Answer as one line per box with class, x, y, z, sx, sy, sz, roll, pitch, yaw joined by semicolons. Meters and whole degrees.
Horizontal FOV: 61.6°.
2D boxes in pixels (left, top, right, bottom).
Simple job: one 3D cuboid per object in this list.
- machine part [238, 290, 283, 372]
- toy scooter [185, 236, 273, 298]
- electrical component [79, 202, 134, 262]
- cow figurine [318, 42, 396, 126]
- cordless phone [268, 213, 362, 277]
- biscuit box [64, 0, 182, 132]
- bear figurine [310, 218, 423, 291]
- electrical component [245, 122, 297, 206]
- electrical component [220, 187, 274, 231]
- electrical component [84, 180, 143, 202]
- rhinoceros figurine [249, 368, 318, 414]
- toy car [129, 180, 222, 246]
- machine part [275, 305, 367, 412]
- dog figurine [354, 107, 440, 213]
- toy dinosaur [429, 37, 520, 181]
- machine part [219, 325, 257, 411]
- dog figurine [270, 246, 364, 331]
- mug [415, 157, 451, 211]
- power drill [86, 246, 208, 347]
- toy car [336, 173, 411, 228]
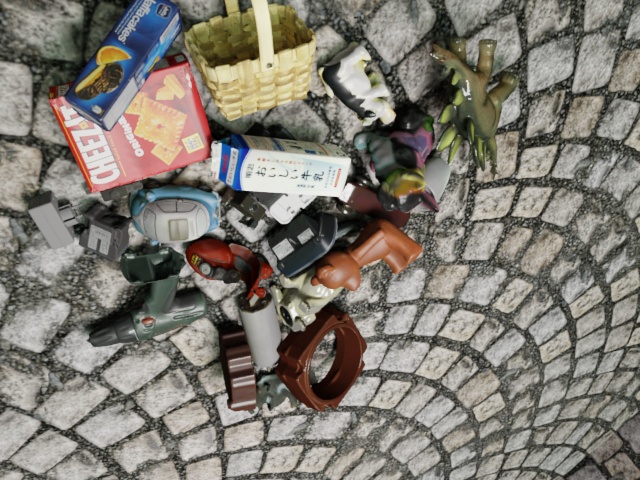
machine part;-0.126;0.192;1.172;0.079;0.079;0.242;-18;125;-13
toy scooter;-0.165;0.059;1.032;0.184;0.135;0.075;16;114;-30
electrical component;-0.376;-0.001;0.936;0.075;0.048;0.119;28;125;-5
cow figurine;0.071;-0.264;0.976;0.098;0.068;0.167;-33;125;5
cordless phone;-0.002;-0.003;1.101;0.146;0.089;0.184;-36;171;33
biscuit box;-0.275;-0.257;0.765;0.063;0.059;0.202;31;80;-6
bear figurine;0.085;0.048;1.059;0.196;0.132;0.120;-41;172;-24
electrical component;-0.100;-0.145;0.982;0.134;0.058;0.114;-46;129;8
electrical component;-0.144;-0.057;1.014;0.102;0.078;0.045;42;78;-40
electrical component;-0.346;-0.088;0.901;0.094;0.063;0.021;-18;126;-12
rhinoceros figurine;-0.096;0.349;1.287;0.190;0.073;0.112;-38;129;2
toy car;-0.253;-0.037;0.943;0.162;0.103;0.109;1;121;-11
machine part;0.009;0.269;1.221;0.201;0.087;0.201;-49;127;-26
dog figurine;0.171;-0.143;1.005;0.191;0.219;0.108;-34;131;0
toy dinosaur;0.298;-0.239;1.035;0.471;0.105;0.198;18;90;-55
machine part;-0.178;0.273;1.144;0.056;0.179;0.179;-7;123;-16
dog figurine;0.004;0.104;1.173;0.190;0.121;0.172;-26;167;-31
mug;0.216;-0.129;1.119;0.107;0.110;0.080;-46;166;-34
power drill;-0.327;0.115;1.011;0.232;0.086;0.207;-11;134;-22
toy car;0.114;-0.075;1.125;0.202;0.053;0.089;20;111;-37
